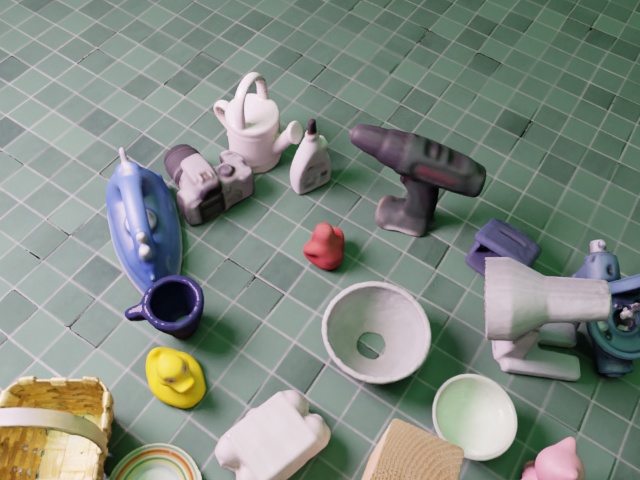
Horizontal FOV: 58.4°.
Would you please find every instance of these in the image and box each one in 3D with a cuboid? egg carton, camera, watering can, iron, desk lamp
[{"bbox_3d":[-0.067,0.285,0.808,0.150,0.069,0.107,-35,67,-22],"label":"egg carton"},{"bbox_3d":[-0.209,-0.123,1.030,0.143,0.101,0.136,-32,65,-20],"label":"camera"},{"bbox_3d":[-0.114,-0.217,1.038,0.173,0.194,0.101,6,58,1],"label":"watering can"},{"bbox_3d":[-0.291,-0.023,0.940,0.119,0.141,0.258,-16,61,-12],"label":"iron"},{"bbox_3d":[0.319,0.114,0.850,0.203,0.213,0.118,7,58,2],"label":"desk lamp"}]

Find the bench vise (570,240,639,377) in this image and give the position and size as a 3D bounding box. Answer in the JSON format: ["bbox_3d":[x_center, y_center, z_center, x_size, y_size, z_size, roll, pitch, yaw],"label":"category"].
[{"bbox_3d":[0.452,0.082,0.874,0.121,0.220,0.207,-16,61,-12],"label":"bench vise"}]

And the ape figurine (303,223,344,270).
[{"bbox_3d":[0.009,0.003,0.971,0.078,0.092,0.076,-13,60,-11],"label":"ape figurine"}]

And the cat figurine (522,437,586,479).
[{"bbox_3d":[0.304,0.328,0.775,0.128,0.118,0.067,-29,64,-19],"label":"cat figurine"}]

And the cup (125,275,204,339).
[{"bbox_3d":[-0.233,0.117,0.886,0.118,0.095,0.091,-13,60,-11],"label":"cup"}]

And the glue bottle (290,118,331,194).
[{"bbox_3d":[-0.015,-0.153,1.017,0.078,0.173,0.037,-26,63,-17],"label":"glue bottle"}]

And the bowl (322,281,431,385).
[{"bbox_3d":[0.085,0.153,0.894,0.167,0.075,0.167,2,59,-2],"label":"bowl"}]

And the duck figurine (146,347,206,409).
[{"bbox_3d":[-0.218,0.194,0.845,0.104,0.086,0.078,41,65,20],"label":"duck figurine"}]

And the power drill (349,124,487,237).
[{"bbox_3d":[0.153,-0.097,0.972,0.229,0.208,0.075,13,59,5],"label":"power drill"}]

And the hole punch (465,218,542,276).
[{"bbox_3d":[0.318,0.012,0.984,0.108,0.091,0.101,36,63,17],"label":"hole punch"}]
